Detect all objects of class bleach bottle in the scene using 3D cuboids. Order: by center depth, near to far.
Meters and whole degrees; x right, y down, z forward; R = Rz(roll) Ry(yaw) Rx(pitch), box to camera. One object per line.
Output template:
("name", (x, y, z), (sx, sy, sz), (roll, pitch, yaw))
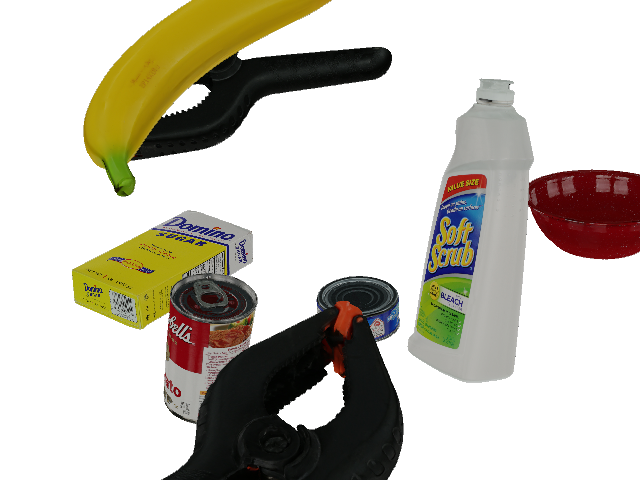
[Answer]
("bleach bottle", (0.132, -0.012, 0.913), (0.068, 0.251, 0.103), (-3, 15, -29))

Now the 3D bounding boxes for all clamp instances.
("clamp", (-0.009, 0.092, 0.388), (0.120, 0.039, 0.171), (25, 49, 18))
("clamp", (-0.062, -0.123, 0.795), (0.165, 0.209, 0.036), (38, -18, 26))

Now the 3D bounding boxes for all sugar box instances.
("sugar box", (-0.159, 0.025, 1.098), (0.093, 0.048, 0.175), (19, 35, 30))

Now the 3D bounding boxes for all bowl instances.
("bowl", (0.290, -0.023, 1.108), (0.162, 0.055, 0.162), (-3, 23, 1))

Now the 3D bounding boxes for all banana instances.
("banana", (-0.065, -0.097, 0.574), (0.070, 0.197, 0.037), (30, -29, 20))

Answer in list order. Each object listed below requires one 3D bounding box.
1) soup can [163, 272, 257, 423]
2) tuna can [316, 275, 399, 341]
("soup can", (-0.089, 0.086, 0.848), (0.068, 0.102, 0.068), (6, 29, -4))
("tuna can", (0.039, 0.070, 1.095), (0.086, 0.034, 0.086), (-3, 27, 1))
